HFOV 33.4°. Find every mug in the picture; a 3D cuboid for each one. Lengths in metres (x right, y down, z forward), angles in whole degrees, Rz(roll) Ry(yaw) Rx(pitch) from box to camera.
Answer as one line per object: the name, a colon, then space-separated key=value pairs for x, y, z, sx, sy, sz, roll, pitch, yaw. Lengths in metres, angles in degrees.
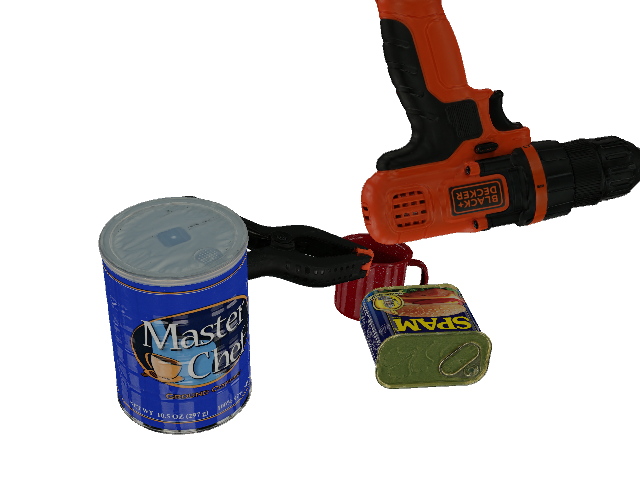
mug: x=0.072 y=0.047 z=1.289 sx=0.117 sy=0.081 sz=0.093 roll=2 pitch=23 yaw=-9

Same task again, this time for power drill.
power drill: x=0.105 y=-0.099 z=0.664 sx=0.184 sy=0.187 sz=0.057 roll=-11 pitch=7 yaw=-9

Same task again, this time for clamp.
clamp: x=-0.048 y=0.016 z=1.092 sx=0.210 sy=0.036 sz=0.164 roll=11 pitch=29 yaw=-9

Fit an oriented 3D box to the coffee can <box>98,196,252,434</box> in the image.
coffee can: x=-0.102 y=0.054 z=0.773 sx=0.103 sy=0.140 sz=0.103 roll=1 pitch=34 yaw=-1

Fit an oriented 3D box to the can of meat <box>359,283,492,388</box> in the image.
can of meat: x=0.090 y=0.083 z=0.951 sx=0.102 sy=0.057 sz=0.084 roll=-2 pitch=30 yaw=-11
